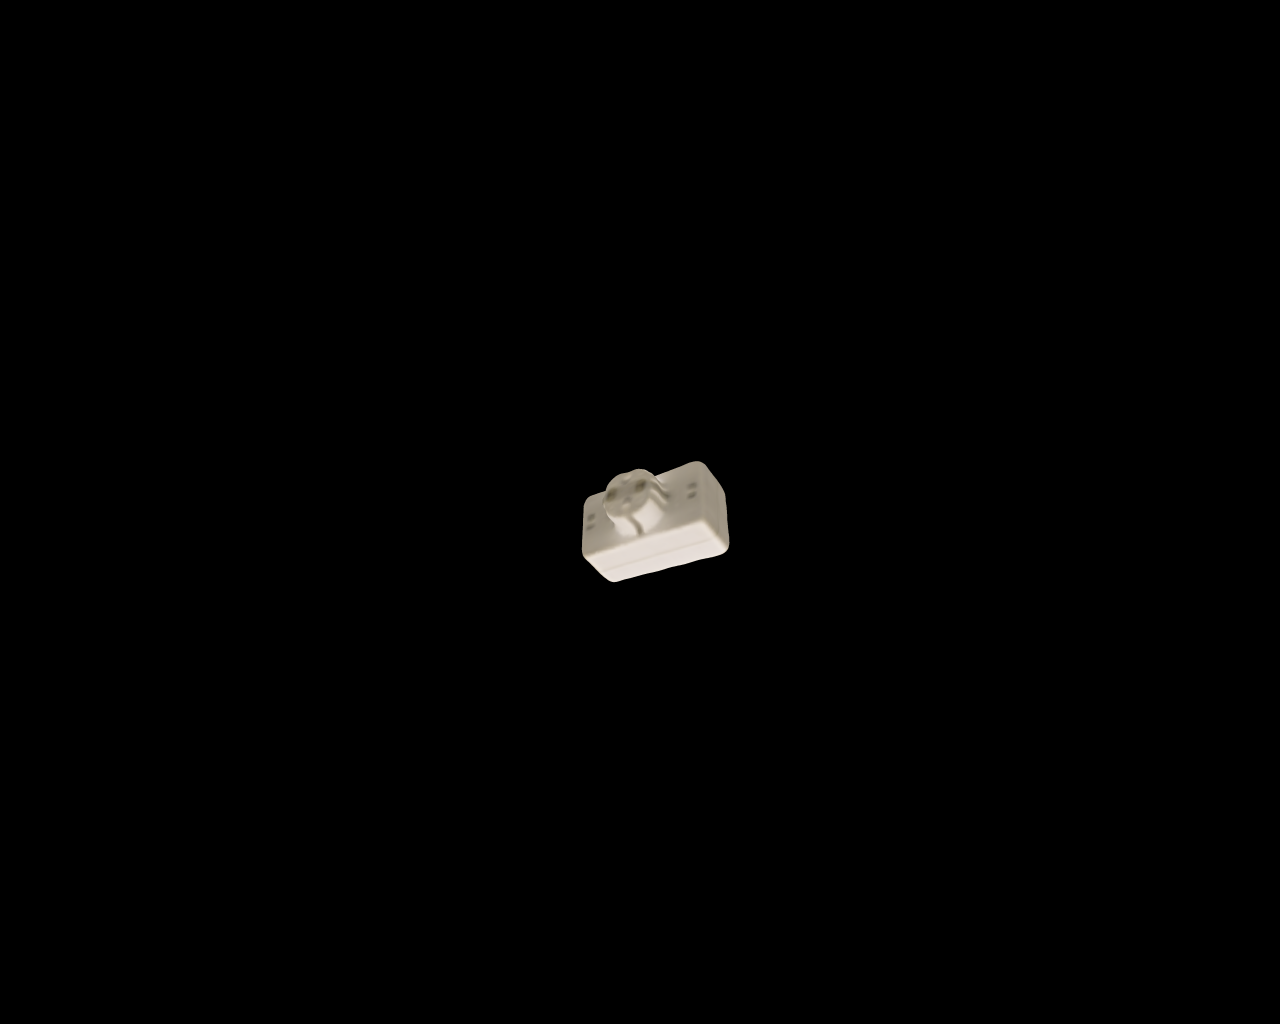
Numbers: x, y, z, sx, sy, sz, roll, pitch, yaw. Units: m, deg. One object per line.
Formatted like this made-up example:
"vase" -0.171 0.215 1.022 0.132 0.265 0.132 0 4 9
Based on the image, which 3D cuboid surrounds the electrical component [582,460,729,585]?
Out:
"electrical component" 0.001 -0.003 0.650 0.083 0.047 0.075 -17 -40 22
